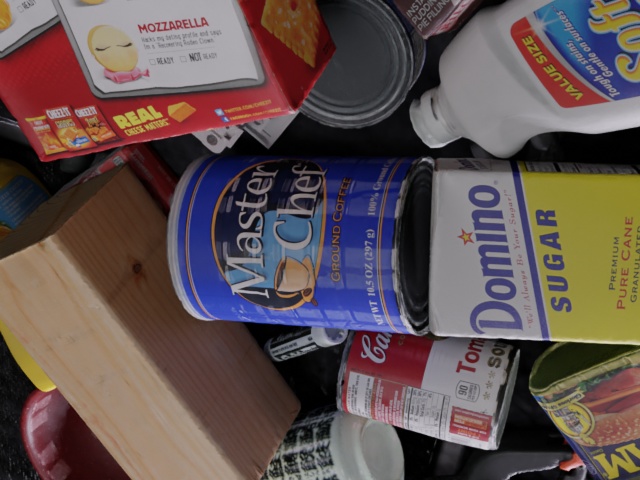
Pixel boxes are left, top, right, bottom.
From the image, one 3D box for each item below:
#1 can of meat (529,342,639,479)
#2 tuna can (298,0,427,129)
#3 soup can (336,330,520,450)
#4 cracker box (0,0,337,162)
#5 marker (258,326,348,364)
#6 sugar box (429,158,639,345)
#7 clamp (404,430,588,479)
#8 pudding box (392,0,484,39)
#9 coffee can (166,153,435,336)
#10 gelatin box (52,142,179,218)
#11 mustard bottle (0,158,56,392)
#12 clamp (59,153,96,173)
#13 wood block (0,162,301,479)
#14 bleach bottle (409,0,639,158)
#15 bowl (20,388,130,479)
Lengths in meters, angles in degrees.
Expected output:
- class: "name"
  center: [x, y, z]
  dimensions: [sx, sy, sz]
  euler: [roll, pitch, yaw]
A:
- class: "can of meat"
  center: [0.187, 0.093, 0.632]
  dimensions: [0.102, 0.057, 0.084]
  euler: [-30, 103, 35]
- class: "tuna can"
  center: [0.015, -0.107, 0.592]
  dimensions: [0.086, 0.033, 0.086]
  euler: [12, 125, 17]
- class: "soup can"
  center: [0.069, 0.088, 0.674]
  dimensions: [0.102, 0.068, 0.068]
  euler: [13, 125, 16]
- class: "cracker box"
  center: [-0.110, -0.150, 0.502]
  dimensions: [0.164, 0.072, 0.213]
  euler: [-7, 125, 30]
- class: "marker"
  center: [-0.018, 0.068, 0.704]
  dimensions: [0.020, 0.020, 0.121]
  euler: [46, 151, -9]
- class: "sugar box"
  center: [0.146, 0.006, 0.563]
  dimensions: [0.176, 0.048, 0.093]
  euler: [1, 104, 5]
- class: "clamp"
  center: [0.112, 0.175, 0.730]
  dimensions: [0.120, 0.039, 0.172]
  euler: [32, 123, -4]
- class: "pudding box"
  center: [0.063, -0.168, 0.512]
  dimensions: [0.090, 0.039, 0.114]
  euler: [52, 127, 10]
- class: "coffee can"
  center: [-0.004, 0.001, 0.628]
  dimensions: [0.140, 0.102, 0.103]
  euler: [2, 122, 23]
- class: "gelatin box"
  center: [-0.130, -0.020, 0.717]
  dimensions: [0.089, 0.030, 0.073]
  euler: [-28, 107, 35]
- class: "mustard bottle"
  center: [-0.211, 0.003, 0.726]
  dimensions: [0.058, 0.096, 0.191]
  euler: [-21, 111, 36]
- class: "clamp"
  center: [-0.148, -0.152, 0.633]
  dimensions: [0.164, 0.036, 0.210]
  euler: [46, 126, -9]
- class: "wood block"
  center: [-0.114, 0.067, 0.690]
  dimensions: [0.090, 0.090, 0.206]
  euler: [-20, 113, 36]
- class: "bleach bottle"
  center: [0.156, -0.095, 0.514]
  dimensions: [0.251, 0.068, 0.102]
  euler: [-22, 94, 35]
- class: "bowl"
  center: [-0.148, 0.155, 0.823]
  dimensions: [0.162, 0.055, 0.162]
  euler: [12, 125, 17]
